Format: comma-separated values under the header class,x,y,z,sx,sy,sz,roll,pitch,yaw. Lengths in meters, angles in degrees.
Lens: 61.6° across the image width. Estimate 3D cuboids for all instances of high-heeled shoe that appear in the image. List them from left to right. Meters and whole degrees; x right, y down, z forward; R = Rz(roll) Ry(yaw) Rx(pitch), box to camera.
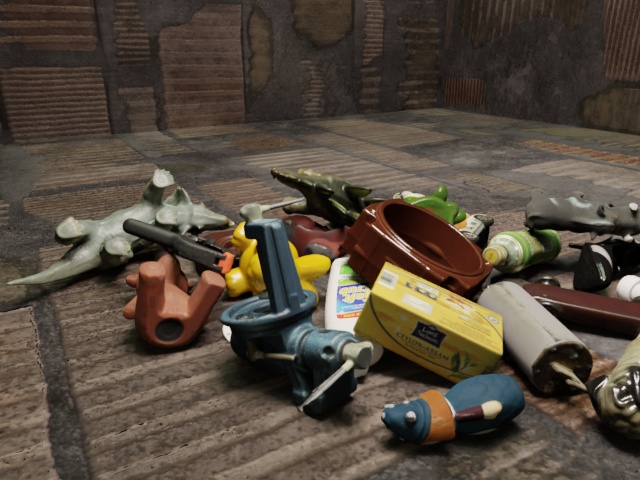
class,x,y,z,sx,sy,sz,roll,pitch,yaw
high-heeled shoe,0.507,0.044,0.901,0.145,0.086,0.249,8,19,13

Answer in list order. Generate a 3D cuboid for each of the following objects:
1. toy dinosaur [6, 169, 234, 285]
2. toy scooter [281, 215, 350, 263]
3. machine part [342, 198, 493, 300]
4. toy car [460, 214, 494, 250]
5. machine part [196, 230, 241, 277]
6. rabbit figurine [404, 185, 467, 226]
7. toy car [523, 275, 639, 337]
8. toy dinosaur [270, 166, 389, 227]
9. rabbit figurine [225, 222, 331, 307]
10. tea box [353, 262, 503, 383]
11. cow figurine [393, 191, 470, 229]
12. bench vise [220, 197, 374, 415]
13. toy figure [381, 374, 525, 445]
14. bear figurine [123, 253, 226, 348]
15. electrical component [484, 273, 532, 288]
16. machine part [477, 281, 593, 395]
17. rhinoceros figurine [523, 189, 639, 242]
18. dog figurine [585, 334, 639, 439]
class,x,y,z,sx,sy,sz,roll,pitch,yaw
toy dinosaur,-0.363,-0.006,0.992,0.405,0.131,0.192,-27,-12,-29
toy scooter,-0.002,-0.003,1.045,0.135,0.075,0.184,-14,27,-34
machine part,0.153,0.024,0.829,0.201,0.087,0.201,39,27,20
toy car,0.284,0.006,1.015,0.056,0.073,0.202,11,23,27
machine part,-0.146,0.025,0.995,0.179,0.056,0.179,-2,20,0
rabbit figurine,0.198,-0.041,1.057,0.159,0.121,0.170,-35,-1,-2
toy car,0.397,0.104,0.777,0.202,0.053,0.089,10,32,17
toy dinosaur,0.028,-0.083,1.079,0.199,0.105,0.471,15,2,40
rabbit figurine,-0.072,0.052,0.835,0.162,0.122,0.173,20,-2,-7
tea box,0.138,0.106,0.677,0.170,0.068,0.098,27,27,9
cow figurine,0.244,-0.060,1.183,0.167,0.068,0.098,17,15,-10
bench vise,-0.041,0.074,0.625,0.129,0.240,0.224,-17,10,-31
toy figure,0.139,0.180,0.565,0.154,0.064,0.058,-11,60,-15
bear figurine,-0.220,0.067,0.789,0.120,0.131,0.196,13,20,-22
electrical component,0.321,0.078,0.893,0.094,0.021,0.063,-13,23,-33
machine part,0.272,0.121,0.698,0.079,0.079,0.243,-3,20,-7
rhinoceros figurine,0.446,-0.043,0.914,0.190,0.073,0.112,6,11,7
dog figurine,0.396,0.165,0.592,0.190,0.172,0.121,-47,0,-18
